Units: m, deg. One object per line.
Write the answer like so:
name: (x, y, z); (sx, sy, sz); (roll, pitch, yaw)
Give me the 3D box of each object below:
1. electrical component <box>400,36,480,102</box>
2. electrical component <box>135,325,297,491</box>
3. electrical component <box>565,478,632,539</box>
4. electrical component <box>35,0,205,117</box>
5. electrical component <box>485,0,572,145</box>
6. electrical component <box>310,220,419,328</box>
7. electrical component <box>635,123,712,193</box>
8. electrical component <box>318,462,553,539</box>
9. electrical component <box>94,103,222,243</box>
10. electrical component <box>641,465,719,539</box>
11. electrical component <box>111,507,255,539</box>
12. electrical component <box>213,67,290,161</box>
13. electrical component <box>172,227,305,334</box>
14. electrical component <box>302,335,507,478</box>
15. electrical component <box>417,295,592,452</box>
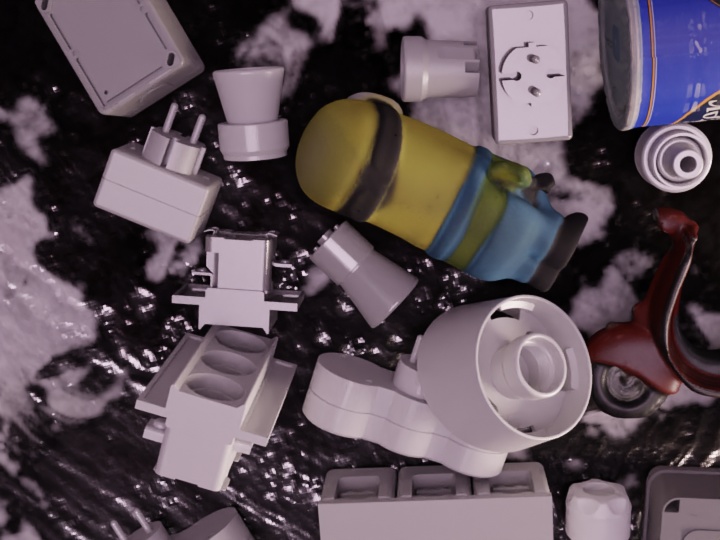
electrical component: (0.049, -0.124, 0.665); (0.046, 0.040, 0.040); (0, 103, -1)
electrical component: (-0.090, 0.084, 0.679); (0.079, 0.121, 0.063); (16, 106, 0)
electrical component: (0.160, 0.176, 0.724); (0.043, 0.043, 0.062); (-1, 103, 4)
electrical component: (-0.149, -0.150, 0.665); (0.062, 0.061, 0.096); (-30, 91, 10)
electrical component: (0.102, -0.117, 0.644); (0.047, 0.075, 0.083); (-4, 103, 5)
electrical component: (0.000, 0.000, 0.696); (0.065, 0.044, 0.044); (43, 102, -1)
electrical component: (0.193, -0.068, 0.656); (0.043, 0.062, 0.043); (1, 103, 4)
electrical component: (0.052, 0.182, 0.723); (0.150, 0.061, 0.089); (-3, 103, 4)
electrical component: (-0.122, -0.067, 0.685); (0.066, 0.047, 0.076); (22, 103, -1)
electrical component: (0.229, 0.191, 0.715); (0.078, 0.057, 0.113); (2, 103, 3)
electrical component: (-0.144, 0.199, 0.744); (0.138, 0.052, 0.073); (-28, 99, 9)
electrical component: (-0.068, -0.098, 0.676); (0.045, 0.045, 0.055); (-3, 103, 4)
electrical component: (-0.078, 0.005, 0.702); (0.081, 0.042, 0.063); (3, 99, 2)
electrical component: (0.038, 0.079, 0.705); (0.138, 0.052, 0.073); (17, 103, -1)
electrical component: (0.093, 0.064, 0.675); (0.099, 0.064, 0.099); (9, 72, -28)
